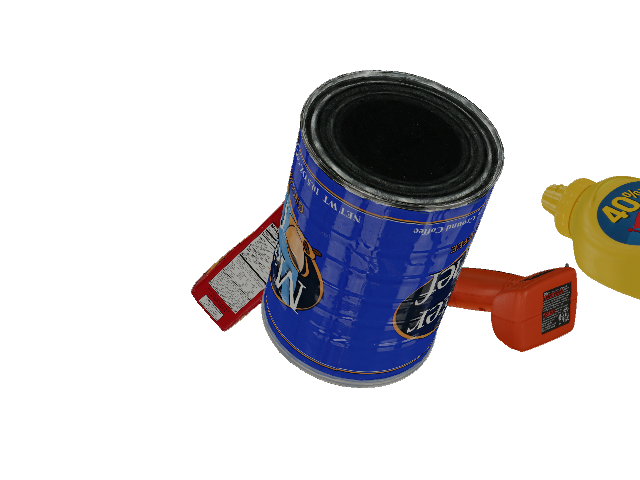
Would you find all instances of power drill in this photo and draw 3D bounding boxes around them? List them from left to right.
[{"bbox_3d":[0.103,0.045,0.891,0.188,0.057,0.184,10,17,39],"label":"power drill"}]

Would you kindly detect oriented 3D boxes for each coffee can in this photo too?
[{"bbox_3d":[0.028,-0.004,0.568,0.102,0.103,0.140,0,-44,-14],"label":"coffee can"}]

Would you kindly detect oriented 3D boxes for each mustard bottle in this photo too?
[{"bbox_3d":[0.217,0.004,0.661,0.096,0.058,0.192,-28,37,-30],"label":"mustard bottle"}]

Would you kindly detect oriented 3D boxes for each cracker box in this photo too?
[{"bbox_3d":[-0.037,-0.005,1.254,0.214,0.072,0.164,-42,0,29],"label":"cracker box"}]
